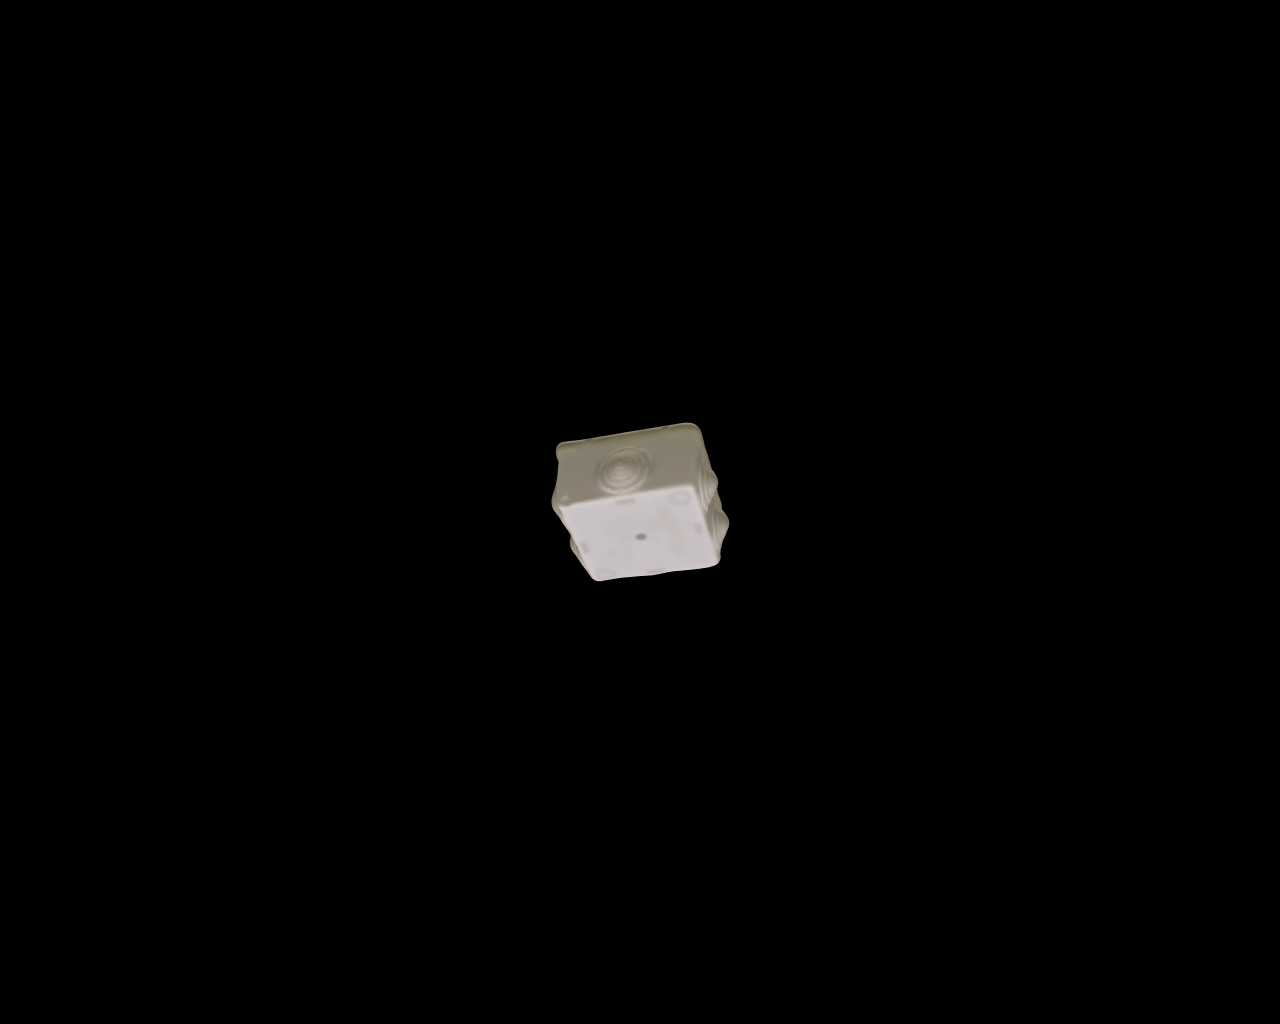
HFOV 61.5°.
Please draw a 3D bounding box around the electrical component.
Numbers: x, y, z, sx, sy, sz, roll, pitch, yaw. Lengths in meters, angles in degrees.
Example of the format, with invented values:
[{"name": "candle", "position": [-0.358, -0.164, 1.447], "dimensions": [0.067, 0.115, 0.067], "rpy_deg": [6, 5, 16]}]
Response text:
[{"name": "electrical component", "position": [0.001, -0.003, 0.650], "dimensions": [0.100, 0.048, 0.099], "rpy_deg": [-8, -39, 10]}]
